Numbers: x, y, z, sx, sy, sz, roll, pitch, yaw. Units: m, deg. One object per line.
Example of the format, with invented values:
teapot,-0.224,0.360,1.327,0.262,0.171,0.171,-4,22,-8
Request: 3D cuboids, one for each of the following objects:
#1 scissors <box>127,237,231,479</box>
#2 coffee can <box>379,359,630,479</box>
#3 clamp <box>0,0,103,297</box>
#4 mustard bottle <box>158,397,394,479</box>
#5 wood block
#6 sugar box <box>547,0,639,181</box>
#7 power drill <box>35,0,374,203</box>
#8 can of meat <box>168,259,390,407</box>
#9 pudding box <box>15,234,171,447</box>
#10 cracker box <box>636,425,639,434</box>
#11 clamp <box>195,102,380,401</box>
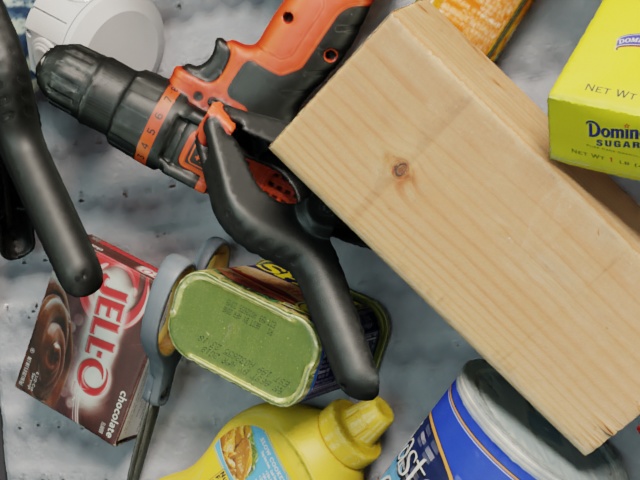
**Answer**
scissors,-0.092,0.077,0.678,0.016,0.096,0.202,26,134,13
coffee can,0.076,0.148,0.552,0.103,0.102,0.140,41,109,21
clamp,-0.184,-0.067,0.637,0.165,0.036,0.210,23,128,54
mustard bottle,-0.032,0.151,0.633,0.192,0.058,0.096,-40,70,23
wood block,0.088,-0.011,0.517,0.206,0.090,0.091,44,112,0
sugar box,0.176,-0.098,0.469,0.093,0.048,0.176,17,59,26
power drill,-0.049,-0.119,0.607,0.184,0.057,0.188,27,106,-5
can of meat,-0.025,0.051,0.612,0.102,0.083,0.057,23,103,26
pudding box,-0.141,0.064,0.699,0.090,0.039,0.113,24,102,25
cracker box,0.265,0.072,0.431,0.213,0.072,0.164,-41,78,1
clamp,-0.004,0.001,0.560,0.171,0.120,0.039,35,140,-3
